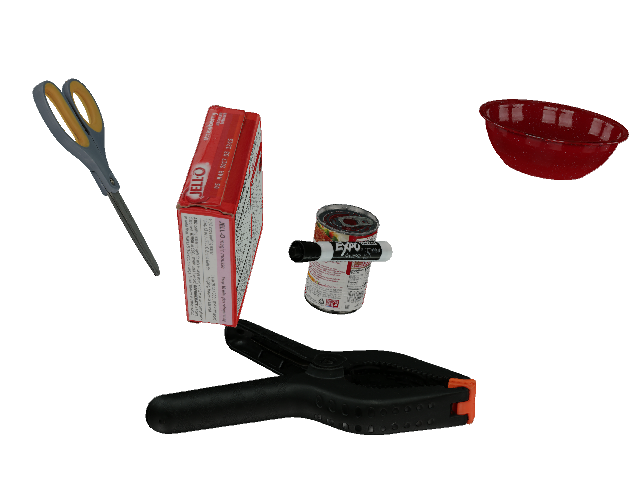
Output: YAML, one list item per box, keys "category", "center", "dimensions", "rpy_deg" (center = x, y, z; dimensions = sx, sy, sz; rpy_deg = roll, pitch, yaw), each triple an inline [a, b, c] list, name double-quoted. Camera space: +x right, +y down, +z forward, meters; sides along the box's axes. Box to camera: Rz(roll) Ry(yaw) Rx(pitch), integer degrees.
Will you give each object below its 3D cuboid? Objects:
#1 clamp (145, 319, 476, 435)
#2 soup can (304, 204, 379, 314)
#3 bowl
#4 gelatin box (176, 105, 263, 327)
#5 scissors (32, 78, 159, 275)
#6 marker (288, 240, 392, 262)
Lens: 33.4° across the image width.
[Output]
- category: "clamp"
  center: [0.002, 0.095, 0.740]
  dimensions: [0.210, 0.036, 0.164]
  rpy_deg: [2, 18, 7]
- category: "soup can"
  center: [0.022, 0.021, 1.159]
  dimensions: [0.068, 0.102, 0.068]
  rpy_deg: [7, 27, -4]
- category: "bowl"
  center: [0.249, -0.107, 1.165]
  dimensions: [0.162, 0.055, 0.162]
  rpy_deg: [6, 23, -3]
- category: "gelatin box"
  center: [-0.050, -0.012, 0.543]
  dimensions: [0.030, 0.073, 0.089]
  rpy_deg: [7, -42, 4]
- category: "scissors"
  center: [-0.197, -0.068, 0.989]
  dimensions: [0.016, 0.201, 0.096]
  rpy_deg: [-23, 28, 19]
- category: "marker"
  center: [0.017, 0.009, 0.927]
  dimensions: [0.020, 0.020, 0.120]
  rpy_deg: [0, 0, 43]
